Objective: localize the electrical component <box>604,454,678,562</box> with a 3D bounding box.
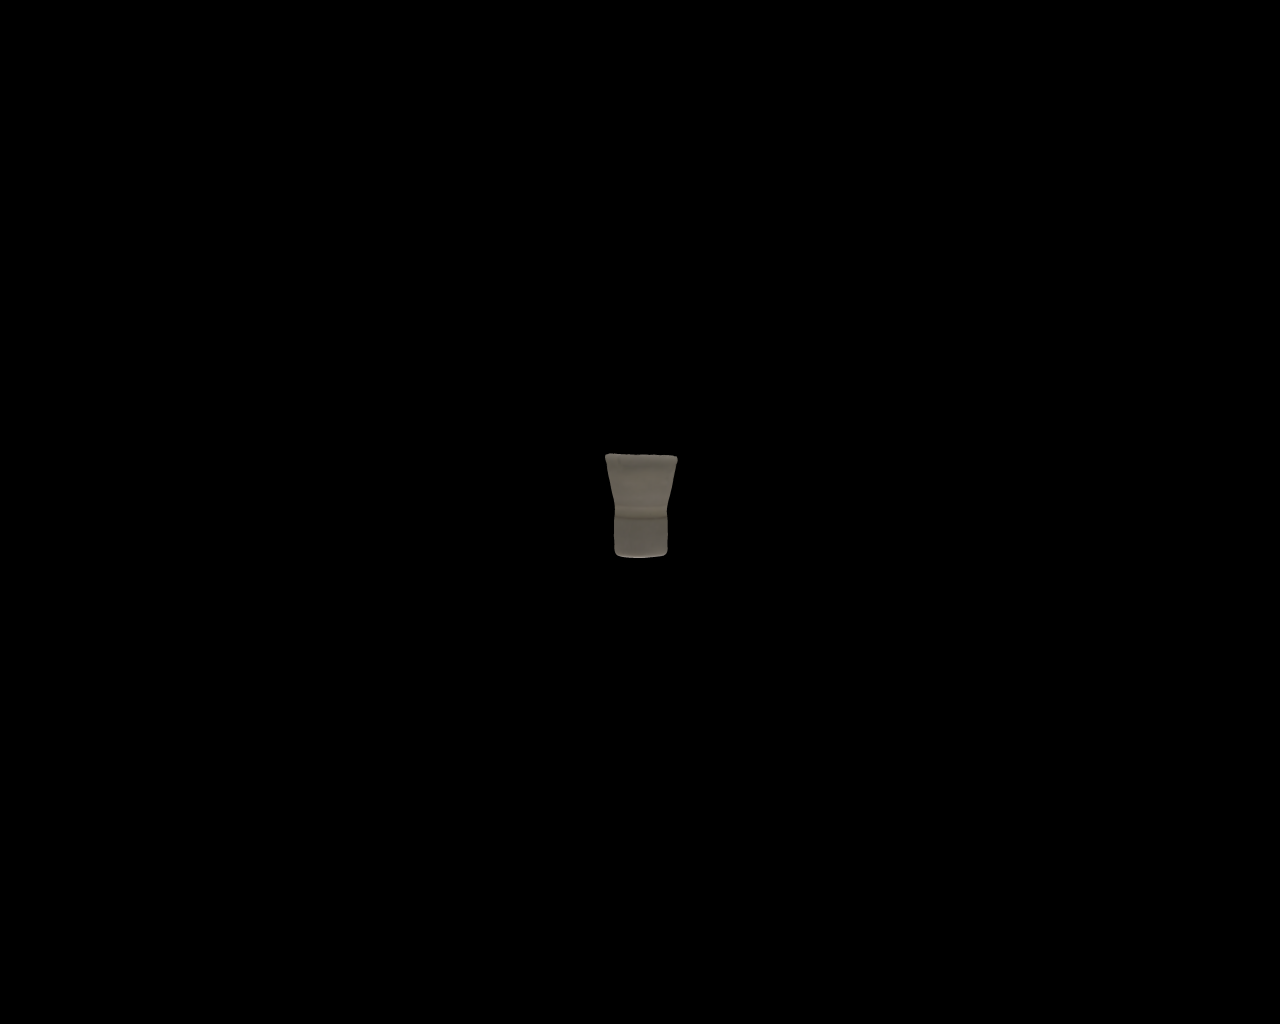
[{"bbox_3d":[0.001,-0.003,0.650,0.044,0.065,0.044,0,4,0],"label":"electrical component"}]
